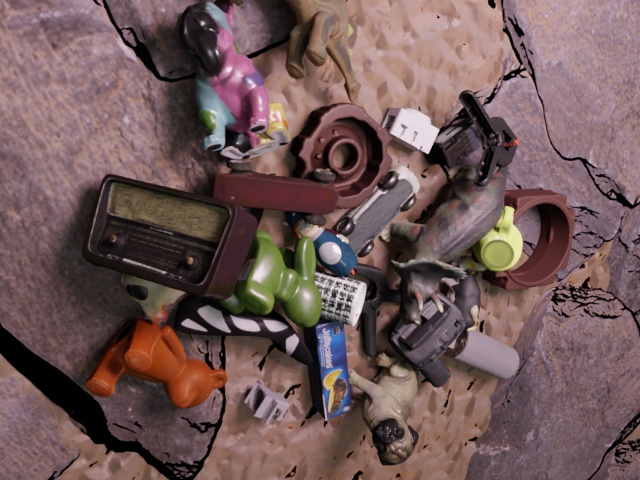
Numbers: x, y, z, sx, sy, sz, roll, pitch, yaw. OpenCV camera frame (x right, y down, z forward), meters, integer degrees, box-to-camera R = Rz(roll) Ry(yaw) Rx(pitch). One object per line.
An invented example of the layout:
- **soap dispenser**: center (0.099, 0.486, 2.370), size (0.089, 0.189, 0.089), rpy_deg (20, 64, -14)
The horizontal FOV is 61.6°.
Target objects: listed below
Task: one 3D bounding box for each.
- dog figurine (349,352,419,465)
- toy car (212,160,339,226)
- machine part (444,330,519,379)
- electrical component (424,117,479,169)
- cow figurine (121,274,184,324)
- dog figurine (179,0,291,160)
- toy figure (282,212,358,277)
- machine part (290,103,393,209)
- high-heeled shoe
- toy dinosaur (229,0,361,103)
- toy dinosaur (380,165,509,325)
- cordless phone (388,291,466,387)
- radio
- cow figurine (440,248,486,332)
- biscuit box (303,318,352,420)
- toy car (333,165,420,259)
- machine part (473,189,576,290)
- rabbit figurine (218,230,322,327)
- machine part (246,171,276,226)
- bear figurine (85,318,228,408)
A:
- **dog figurine**: center (0.152, 0.321, 1.016), size (0.172, 0.191, 0.121), rpy_deg (-28, 126, -13)
- **toy car**: center (-0.068, -0.075, 0.853), size (0.202, 0.053, 0.089), rpy_deg (4, 110, -16)
- **machine part**: center (0.346, 0.239, 1.155), size (0.243, 0.079, 0.079), rpy_deg (27, 92, -26)
- **electrical component**: center (0.256, -0.187, 1.000), size (0.119, 0.075, 0.047), rpy_deg (-37, 116, -15)
- **cow figurine**: center (-0.220, 0.024, 0.840), size (0.195, 0.086, 0.127), rpy_deg (-37, 116, -6)
- **dog figurine**: center (-0.133, -0.242, 0.793), size (0.109, 0.191, 0.219), rpy_deg (-17, 85, 16)
- **toy figure**: center (-0.001, -0.004, 0.924), size (0.154, 0.058, 0.064), rpy_deg (45, 72, -8)
- **machine part**: center (0.037, -0.144, 0.922), size (0.179, 0.056, 0.179), rpy_deg (-7, 108, -22)
- **high-heeled shoe**: center (-0.126, 0.171, 0.924), size (0.145, 0.086, 0.248), rpy_deg (-41, 111, -7)
- **toy dinosaur**: center (-0.049, -0.405, 0.764), size (0.470, 0.105, 0.198), rpy_deg (54, 53, -31)
- **toy dinosaur**: center (0.253, -0.032, 0.975), size (0.405, 0.192, 0.131), rpy_deg (-46, 119, -5)
- **cordless phone**: center (0.235, 0.204, 1.057), size (0.146, 0.089, 0.184), rpy_deg (-44, 119, -7)
- **radio**: center (-0.213, -0.003, 0.749), size (0.073, 0.230, 0.131), rpy_deg (32, 73, -66)
- **cow figurine**: center (0.288, 0.094, 1.078), size (0.068, 0.098, 0.167), rpy_deg (-3, 105, -18)
- **biscuit box**: center (0.014, 0.233, 1.012), size (0.059, 0.063, 0.202), rpy_deg (-14, 110, -22)
- **toy car**: center (0.099, -0.048, 0.976), size (0.202, 0.056, 0.073), rpy_deg (-47, 112, -2)
- **machine part**: center (0.428, -0.002, 1.120), size (0.201, 0.087, 0.201), rpy_deg (-4, 104, -23)
- **rabbit figurine**: center (-0.066, 0.072, 0.873), size (0.170, 0.121, 0.159), rpy_deg (37, 53, -30)
- **machine part**: center (-0.118, -0.047, 0.890), size (0.084, 0.039, 0.138), rpy_deg (5, 100, -33)
- **bear figurine**: center (-0.250, 0.220, 0.859), size (0.120, 0.132, 0.195), rpy_deg (-33, 113, 15)
